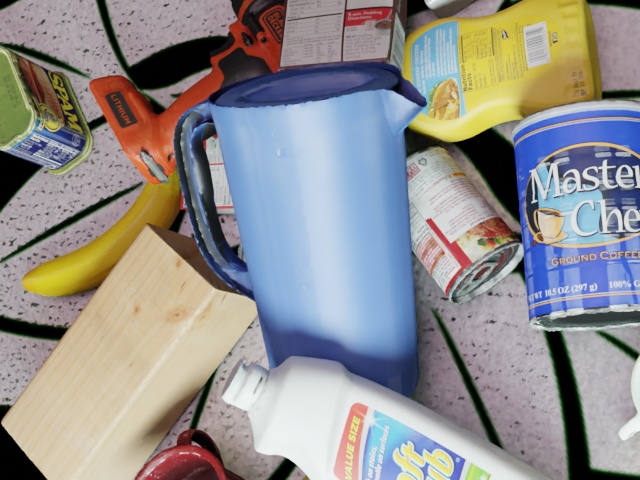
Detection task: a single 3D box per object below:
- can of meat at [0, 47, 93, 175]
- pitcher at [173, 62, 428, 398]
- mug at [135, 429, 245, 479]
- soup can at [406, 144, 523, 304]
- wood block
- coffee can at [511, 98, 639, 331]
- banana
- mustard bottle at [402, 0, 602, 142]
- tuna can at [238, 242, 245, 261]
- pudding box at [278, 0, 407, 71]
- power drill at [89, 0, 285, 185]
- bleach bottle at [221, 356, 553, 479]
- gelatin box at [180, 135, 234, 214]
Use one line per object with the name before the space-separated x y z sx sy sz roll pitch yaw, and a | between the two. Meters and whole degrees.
can of meat | -0.265 -0.118 0.972 0.057 0.083 0.102 -33 68 16
pitcher | -0.005 0.001 0.759 0.149 0.144 0.243 30 131 61
mug | -0.091 0.204 0.824 0.093 0.081 0.117 -23 53 18
soup can | 0.095 -0.012 0.792 0.068 0.068 0.102 -41 66 12
wood block | -0.152 0.100 0.874 0.090 0.090 0.206 41 98 26
coffee can | 0.188 -0.013 0.730 0.103 0.102 0.140 -8 77 23
banana | -0.183 -0.002 0.941 0.198 0.037 0.070 -41 49 11
mustard bottle | 0.112 -0.125 0.811 0.192 0.058 0.096 -10 73 23
tuna can | -0.021 0.014 0.861 0.086 0.033 0.086 -5 78 24
pudding box | 0.019 -0.170 0.815 0.090 0.039 0.113 -2 65 18
power drill | -0.095 -0.146 0.890 0.187 0.057 0.184 -32 57 2
bleach bottle | 0.046 0.157 0.712 0.250 0.068 0.102 29 90 -8
gelatin box | -0.072 -0.059 0.901 0.089 0.030 0.073 -1 80 22
